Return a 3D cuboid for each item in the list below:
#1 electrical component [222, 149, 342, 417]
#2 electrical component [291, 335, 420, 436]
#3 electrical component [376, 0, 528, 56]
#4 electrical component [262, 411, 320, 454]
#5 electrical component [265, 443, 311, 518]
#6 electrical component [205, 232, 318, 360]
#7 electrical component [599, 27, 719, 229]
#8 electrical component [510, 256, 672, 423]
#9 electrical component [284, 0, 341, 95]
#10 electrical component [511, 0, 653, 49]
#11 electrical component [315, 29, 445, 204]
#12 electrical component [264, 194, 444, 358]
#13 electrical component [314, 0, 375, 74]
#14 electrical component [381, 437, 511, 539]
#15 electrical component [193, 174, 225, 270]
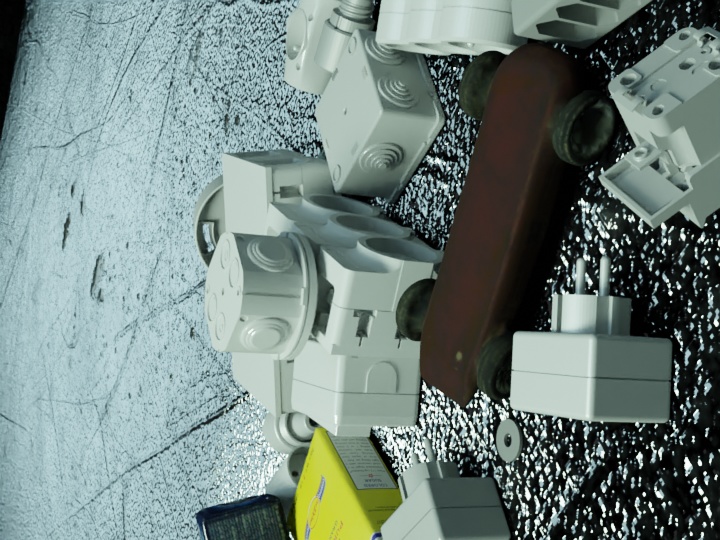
[{"bbox_3d":[-0.058,0.005,0.833,0.105,0.060,0.186,-154,60,-63],"label":"electrical component"},{"bbox_3d":[-0.007,0.078,0.741,0.096,0.062,0.061,-177,92,-65],"label":"electrical component"},{"bbox_3d":[0.058,-0.172,0.657,0.138,0.052,0.073,-156,74,-64],"label":"electrical component"},{"bbox_3d":[-0.048,0.121,0.843,0.062,0.043,0.043,-27,61,60],"label":"electrical component"},{"bbox_3d":[-0.050,0.173,0.839,0.081,0.043,0.043,124,142,-46],"label":"electrical component"},{"bbox_3d":[-0.061,0.015,0.665,0.080,0.051,0.080,-175,90,-65],"label":"electrical component"},{"bbox_3d":[0.137,-0.060,0.442,0.081,0.063,0.042,-37,36,2],"label":"electrical component"},{"bbox_3d":[0.111,0.032,0.517,0.066,0.047,0.076,176,98,-65],"label":"electrical component"},{"bbox_3d":[-0.037,-0.193,0.874,0.079,0.044,0.077,-124,45,-54],"label":"electrical component"},{"bbox_3d":[0.112,-0.164,0.548,0.066,0.047,0.076,148,123,-60],"label":"electrical component"},{"bbox_3d":[0.010,-0.108,0.753,0.099,0.048,0.099,122,143,-44],"label":"electrical component"},{"bbox_3d":[0.000,0.000,0.708,0.150,0.089,0.061,-140,58,-60],"label":"electrical component"},{"bbox_3d":[-0.008,-0.182,0.814,0.040,0.040,0.078,-121,43,-51],"label":"electrical component"},{"bbox_3d":[0.045,0.138,0.638,0.065,0.047,0.076,122,143,-45],"label":"electrical component"},{"bbox_3d":[-0.091,-0.035,0.904,0.064,0.099,0.099,-128,48,-64],"label":"electrical component"}]
